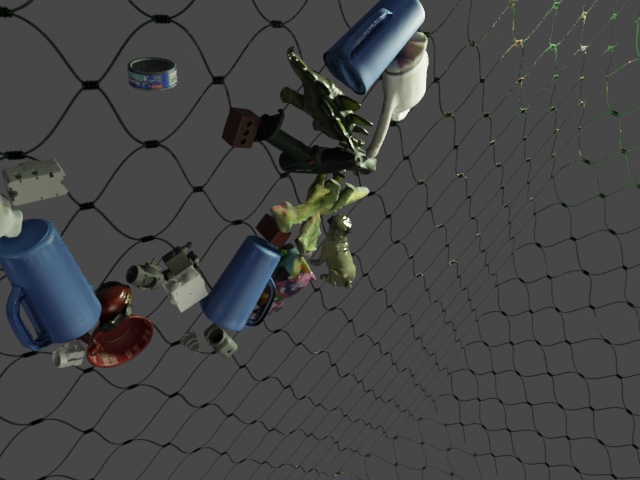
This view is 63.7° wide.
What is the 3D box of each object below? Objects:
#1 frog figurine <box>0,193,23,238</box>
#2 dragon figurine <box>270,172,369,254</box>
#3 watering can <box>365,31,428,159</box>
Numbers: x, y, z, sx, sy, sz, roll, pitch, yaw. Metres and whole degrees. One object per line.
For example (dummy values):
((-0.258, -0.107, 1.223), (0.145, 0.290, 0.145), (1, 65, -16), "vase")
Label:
((-0.582, -0.032, 0.860), (0.157, 0.123, 0.139), (41, 72, -43), "frog figurine")
((0.004, -0.072, 1.432), (0.409, 0.123, 0.241), (12, 111, -59), "dragon figurine")
((0.202, -0.390, 1.339), (0.353, 0.104, 0.219), (-58, 154, -24), "watering can")
